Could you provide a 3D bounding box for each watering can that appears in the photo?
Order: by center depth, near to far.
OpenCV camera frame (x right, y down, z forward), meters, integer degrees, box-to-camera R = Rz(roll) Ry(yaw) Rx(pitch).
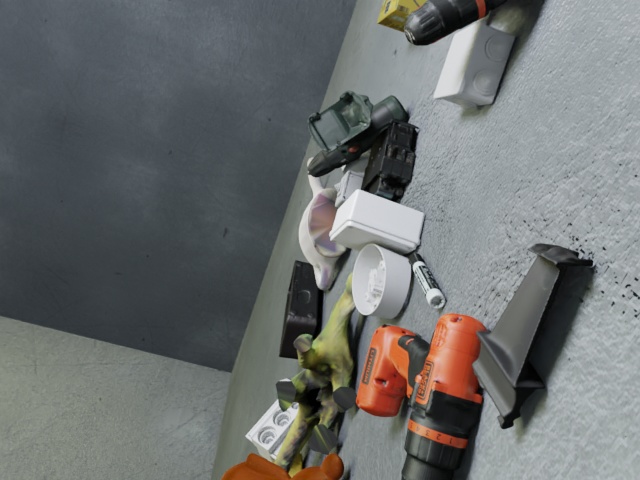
[{"bbox_3d":[0.004,-0.061,1.203,0.221,0.104,0.352,128,139,-72],"label":"watering can"}]

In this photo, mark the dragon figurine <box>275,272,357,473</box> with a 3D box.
[{"bbox_3d":[0.010,0.222,0.885,0.403,0.122,0.246,-67,-6,23],"label":"dragon figurine"}]

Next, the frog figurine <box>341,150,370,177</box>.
[{"bbox_3d":[0.091,-0.177,1.099,0.162,0.123,0.135,51,124,35],"label":"frog figurine"}]
